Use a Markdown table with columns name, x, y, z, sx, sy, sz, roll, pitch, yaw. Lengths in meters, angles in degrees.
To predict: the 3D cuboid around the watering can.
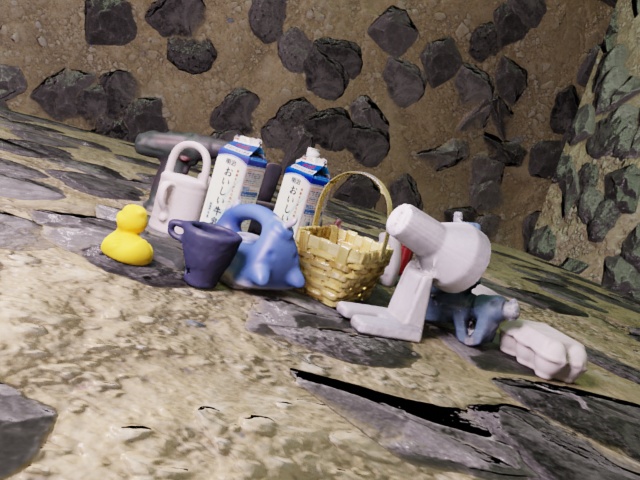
| name | x | y | z | sx | sy | sz | roll | pitch | yaw |
| --- | --- | --- | --- | --- | --- | --- | --- | --- | --- |
| watering can | -0.285 | -0.112 | 1.202 | 0.101 | 0.194 | 0.172 | 16 | 9 | -8 |

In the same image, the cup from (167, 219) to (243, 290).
| name | x | y | z | sx | sy | sz | roll | pitch | yaw |
| --- | --- | --- | --- | --- | --- | --- | --- | --- | --- |
| cup | -0.187 | 0.023 | 0.881 | 0.117 | 0.095 | 0.092 | 18 | 9 | 4 |

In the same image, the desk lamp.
| name | x | y | z | sx | sy | sz | roll | pitch | yaw |
| --- | --- | --- | --- | --- | --- | --- | --- | --- | --- |
| desk lamp | 0.162 | 0.055 | 0.952 | 0.204 | 0.213 | 0.117 | 12 | 10 | -28 |

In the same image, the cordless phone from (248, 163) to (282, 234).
| name | x | y | z | sx | sy | sz | roll | pitch | yaw |
| --- | --- | --- | --- | --- | --- | --- | --- | --- | --- |
| cordless phone | -0.172 | -0.115 | 1.458 | 0.093 | 0.185 | 0.148 | 24 | 11 | 39 |

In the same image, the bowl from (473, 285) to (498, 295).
| name | x | y | z | sx | sy | sz | roll | pitch | yaw |
| --- | --- | --- | --- | --- | --- | --- | --- | --- | --- |
| bowl | 0.293 | 0.127 | 1.208 | 0.167 | 0.075 | 0.167 | 17 | 9 | -2 |

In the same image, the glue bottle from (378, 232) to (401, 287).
| name | x | y | z | sx | sy | sz | roll | pitch | yaw |
| --- | --- | --- | --- | --- | --- | --- | --- | --- | --- |
| glue bottle | 0.159 | 0.016 | 1.317 | 0.078 | 0.173 | 0.037 | 21 | 10 | 26 |

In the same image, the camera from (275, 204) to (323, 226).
| name | x | y | z | sx | sy | sz | roll | pitch | yaw |
| --- | --- | --- | --- | --- | --- | --- | --- | --- | --- |
| camera | -0.080 | -0.062 | 1.582 | 0.143 | 0.101 | 0.136 | 12 | 10 | -27 |

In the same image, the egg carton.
| name | x | y | z | sx | sy | sz | roll | pitch | yaw |
| --- | --- | --- | --- | --- | --- | --- | --- | --- | --- |
| egg carton | 0.392 | 0.192 | 1.011 | 0.107 | 0.069 | 0.150 | 13 | 10 | -24 |

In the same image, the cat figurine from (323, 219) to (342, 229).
| name | x | y | z | sx | sy | sz | roll | pitch | yaw |
| --- | --- | --- | --- | --- | --- | --- | --- | --- | --- |
| cat figurine | 0.012 | 0.005 | 1.291 | 0.067 | 0.118 | 0.128 | 21 | 10 | 24 |

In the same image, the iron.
| name | x | y | z | sx | sy | sz | roll | pitch | yaw |
| --- | --- | --- | --- | --- | --- | --- | --- | --- | --- |
| iron | -0.128 | -0.003 | 0.998 | 0.119 | 0.141 | 0.257 | 8 | 13 | -44 |

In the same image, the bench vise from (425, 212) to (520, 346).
| name | x | y | z | sx | sy | sz | roll | pitch | yaw |
| --- | --- | --- | --- | --- | --- | --- | --- | --- | --- |
| bench vise | 0.276 | 0.070 | 1.055 | 0.207 | 0.220 | 0.122 | 20 | 9 | 20 |

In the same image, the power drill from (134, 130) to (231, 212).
| name | x | y | z | sx | sy | sz | roll | pitch | yaw |
| --- | --- | --- | --- | --- | --- | --- | --- | --- | --- |
| power drill | -0.332 | -0.160 | 1.360 | 0.230 | 0.208 | 0.075 | 16 | 9 | -6 |

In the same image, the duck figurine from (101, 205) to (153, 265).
| name | x | y | z | sx | sy | sz | roll | pitch | yaw |
| --- | --- | --- | --- | --- | --- | --- | --- | --- | --- |
| duck figurine | -0.300 | -0.012 | 0.914 | 0.078 | 0.086 | 0.104 | 8 | 12 | -44 |
